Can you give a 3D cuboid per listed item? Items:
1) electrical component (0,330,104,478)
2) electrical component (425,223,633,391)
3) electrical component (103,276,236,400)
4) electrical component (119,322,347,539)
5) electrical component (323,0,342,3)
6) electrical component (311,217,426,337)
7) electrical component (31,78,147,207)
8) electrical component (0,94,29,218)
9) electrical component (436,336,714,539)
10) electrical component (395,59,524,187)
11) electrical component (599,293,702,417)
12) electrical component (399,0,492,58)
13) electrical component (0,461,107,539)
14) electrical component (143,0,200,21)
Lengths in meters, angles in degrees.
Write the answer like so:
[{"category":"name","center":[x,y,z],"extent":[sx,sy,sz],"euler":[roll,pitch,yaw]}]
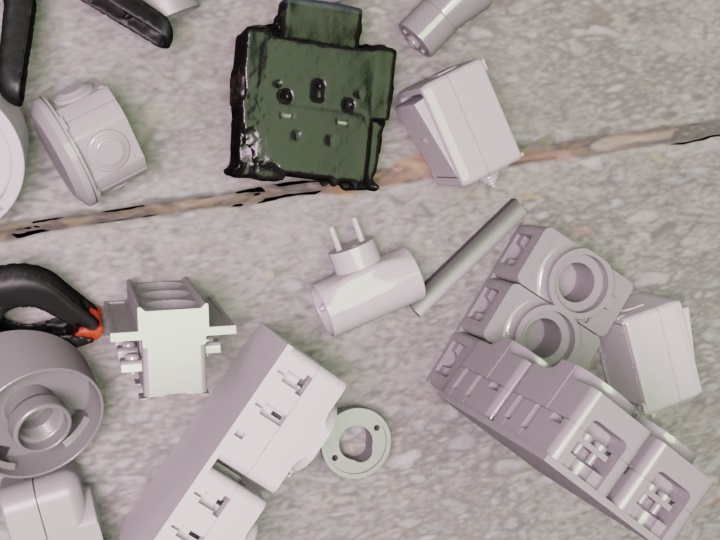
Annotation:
[{"category":"electrical component","center":[-0.230,0.092,0.739],"extent":[0.099,0.064,0.099],"euler":[-20,130,-27]},{"category":"electrical component","center":[0.134,0.050,0.844],"extent":[0.089,0.062,0.150],"euler":[32,86,-16]},{"category":"electrical component","center":[-0.133,0.045,0.739],"extent":[0.079,0.121,0.063],"euler":[-3,99,-15]},{"category":"electrical component","center":[-0.091,0.138,0.767],"extent":[0.060,0.105,0.186],"euler":[36,86,-16]},{"category":"electrical component","center":[-0.001,-0.247,0.785],"extent":[0.083,0.047,0.075],"euler":[-31,102,-11]},{"category":"electrical component","center":[0.000,0.000,0.812],"extent":[0.077,0.043,0.079],"euler":[-23,101,-12]},{"category":"electrical component","center":[-0.186,-0.088,0.734],"extent":[0.051,0.080,0.080],"euler":[-30,102,-16]},{"category":"electrical component","center":[-0.274,-0.084,0.714],"extent":[0.108,0.060,0.108],"euler":[-3,117,-6]},{"category":"electrical component","center":[0.138,0.107,0.719],"extent":[0.105,0.186,0.060],"euler":[38,85,-15]},{"category":"electrical component","center":[0.074,-0.102,0.813],"extent":[0.061,0.062,0.096],"euler":[-27,102,-11]},{"category":"electrical component","center":[0.236,0.071,0.874],"extent":[0.061,0.062,0.096],"euler":[-18,100,-13]},{"category":"electrical component","center":[0.062,-0.193,0.812],"extent":[0.065,0.044,0.044],"euler":[-46,105,-2]},{"category":"electrical component","center":[-0.214,0.188,0.765],"extent":[0.059,0.054,0.095],"euler":[-15,99,-14]},{"category":"electrical component","center":[-0.148,-0.215,0.750],"extent":[0.043,0.043,0.081],"euler":[-25,101,-12]}]
